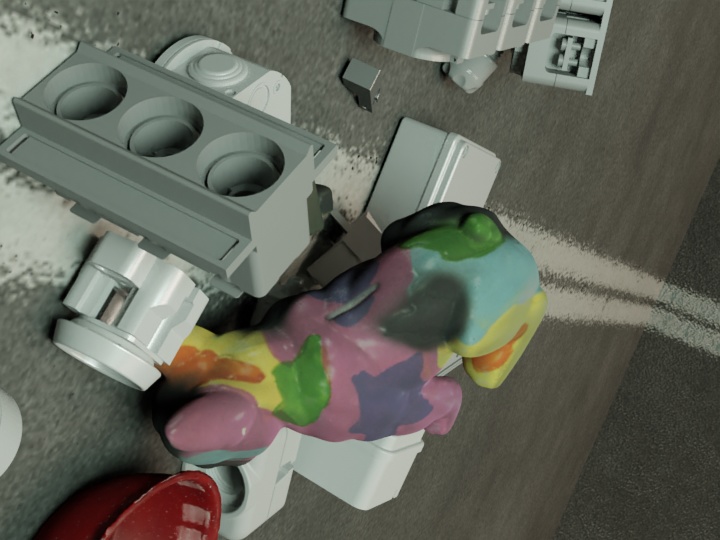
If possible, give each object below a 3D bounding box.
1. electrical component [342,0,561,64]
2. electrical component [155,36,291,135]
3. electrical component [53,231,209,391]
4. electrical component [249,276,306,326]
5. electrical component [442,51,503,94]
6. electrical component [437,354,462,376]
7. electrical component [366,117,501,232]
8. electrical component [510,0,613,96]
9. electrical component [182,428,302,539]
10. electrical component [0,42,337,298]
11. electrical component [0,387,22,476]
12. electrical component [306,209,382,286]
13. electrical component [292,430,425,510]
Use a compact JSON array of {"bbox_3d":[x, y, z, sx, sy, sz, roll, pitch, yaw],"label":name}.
[{"bbox_3d":[0.066,-0.179,0.700,0.150,0.089,0.061,-29,138,-56],"label":"electrical component"},{"bbox_3d":[-0.074,-0.073,0.543,0.080,0.051,0.080,-49,153,-36],"label":"electrical component"},{"bbox_3d":[-0.117,0.024,0.540,0.057,0.058,0.078,-63,158,-16],"label":"electrical component"},{"bbox_3d":[-0.053,0.043,0.721,0.043,0.043,0.081,-16,127,-62],"label":"electrical component"},{"bbox_3d":[0.094,-0.168,0.832,0.061,0.035,0.035,-47,161,13],"label":"electrical component"},{"bbox_3d":[0.036,0.048,0.807,0.096,0.061,0.061,-31,131,-27],"label":"electrical component"},{"bbox_3d":[0.055,-0.055,0.849,0.109,0.056,0.108,6,107,-67],"label":"electrical component"},{"bbox_3d":[0.158,-0.211,0.842,0.186,0.060,0.105,-68,167,-69],"label":"electrical component"},{"bbox_3d":[-0.082,0.132,0.735,0.059,0.054,0.095,-28,137,-57],"label":"electrical component"},{"bbox_3d":[-0.082,-0.042,0.465,0.078,0.121,0.063,-52,157,-31],"label":"electrical component"},{"bbox_3d":[-0.194,0.108,0.456,0.138,0.052,0.073,-58,157,-18],"label":"electrical component"},{"bbox_3d":[0.000,0.000,0.767,0.064,0.081,0.042,-40,155,-2],"label":"electrical component"},{"bbox_3d":[-0.017,0.119,0.789,0.057,0.113,0.078,-66,158,8],"label":"electrical component"}]
